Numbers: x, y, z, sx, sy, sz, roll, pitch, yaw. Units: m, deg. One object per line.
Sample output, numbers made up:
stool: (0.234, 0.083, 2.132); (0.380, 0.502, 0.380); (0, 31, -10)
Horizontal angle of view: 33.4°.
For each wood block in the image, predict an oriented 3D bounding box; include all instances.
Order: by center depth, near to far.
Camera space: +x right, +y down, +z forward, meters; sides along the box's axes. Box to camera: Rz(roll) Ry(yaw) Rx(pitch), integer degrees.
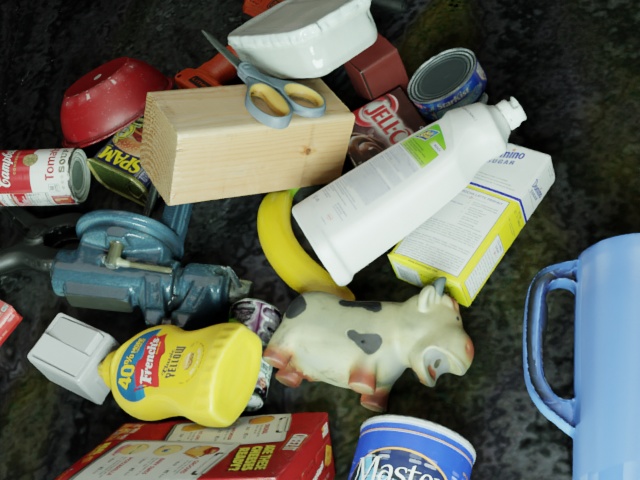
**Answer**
wood block: (-0.079, -0.108, 1.147); (0.205, 0.091, 0.090); (-9, 41, -29)

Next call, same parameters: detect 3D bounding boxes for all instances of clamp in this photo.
clamp: (-0.337, 0.010, 1.248); (0.210, 0.036, 0.164); (6, 44, 22)
clamp: (0.027, -0.304, 1.290); (0.120, 0.171, 0.039); (17, 106, 27)

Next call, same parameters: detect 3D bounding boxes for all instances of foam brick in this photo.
foam brick: (0.065, -0.193, 1.226); (0.051, 0.078, 0.053); (-35, 51, -4)

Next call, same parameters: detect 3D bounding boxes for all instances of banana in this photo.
banana: (-0.025, 0.007, 1.141); (0.069, 0.037, 0.198); (-26, 50, 3)

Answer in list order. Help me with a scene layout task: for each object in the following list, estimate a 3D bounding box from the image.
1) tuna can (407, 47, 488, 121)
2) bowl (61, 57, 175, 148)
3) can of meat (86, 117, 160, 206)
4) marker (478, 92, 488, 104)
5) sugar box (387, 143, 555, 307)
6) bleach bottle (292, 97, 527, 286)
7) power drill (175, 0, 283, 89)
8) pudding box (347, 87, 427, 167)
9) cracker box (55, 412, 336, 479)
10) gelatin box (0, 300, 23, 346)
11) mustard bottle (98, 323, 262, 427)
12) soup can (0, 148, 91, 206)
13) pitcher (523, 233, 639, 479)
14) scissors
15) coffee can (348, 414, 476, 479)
tuna can: (0.143, -0.174, 1.194); (0.086, 0.033, 0.086); (-25, 37, 21)
bowl: (-0.262, -0.179, 1.316); (0.162, 0.055, 0.162); (-24, 26, 12)
can of meat: (-0.214, -0.095, 1.277); (0.102, 0.057, 0.084); (24, 65, 33)
marker: (0.160, -0.113, 1.168); (0.020, 0.020, 0.121); (8, 59, 26)
sugar box: (0.156, -0.023, 1.088); (0.093, 0.048, 0.176); (23, 63, 36)
bleach bottle: (0.099, -0.061, 1.074); (0.251, 0.068, 0.103); (-33, 40, 1)
power drill: (-0.071, -0.218, 1.313); (0.187, 0.057, 0.185); (-45, 52, -16)
pudding box: (0.074, -0.108, 1.185); (0.090, 0.039, 0.113); (-28, 50, 0)
cracker box: (-0.110, 0.215, 0.946); (0.214, 0.072, 0.164); (-6, 9, 17)
gelatin box: (-0.396, 0.095, 1.224); (0.089, 0.030, 0.073); (24, 66, 33)
mustard bottle: (-0.148, 0.128, 1.033); (0.192, 0.058, 0.096); (-4, 57, 40)
soup can: (-0.334, -0.075, 1.275); (0.102, 0.068, 0.068); (-1, 55, 9)
pitcher: (0.261, 0.124, 0.887); (0.149, 0.144, 0.242); (-22, 46, 45)
scissors: (-0.059, -0.179, 1.157); (0.096, 0.016, 0.202); (-2, 38, -22)
coffee can: (0.067, 0.232, 0.897); (0.103, 0.102, 0.140); (4, 57, 23)
